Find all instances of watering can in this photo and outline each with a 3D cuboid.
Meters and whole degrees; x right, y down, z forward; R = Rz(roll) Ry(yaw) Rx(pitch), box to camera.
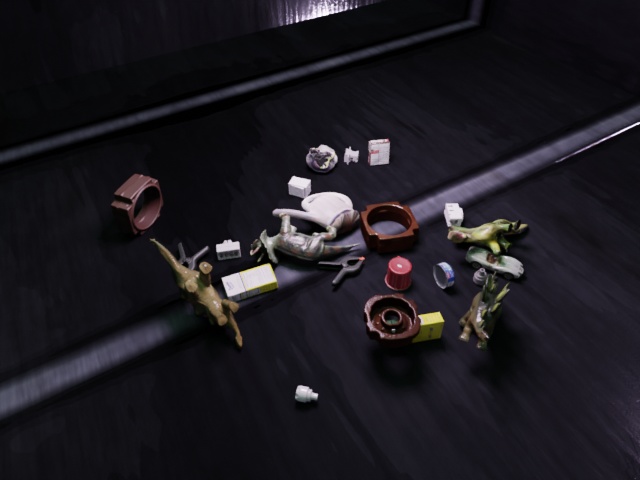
[{"bbox_3d":[0.006,-0.100,1.994,0.351,0.101,0.227,-22,46,-38],"label":"watering can"}]

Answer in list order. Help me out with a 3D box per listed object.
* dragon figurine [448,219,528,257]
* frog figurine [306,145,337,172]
[{"bbox_3d":[0.604,-0.036,1.921,0.244,0.121,0.413,14,16,34],"label":"dragon figurine"},{"bbox_3d":[0.009,-0.365,2.313,0.137,0.122,0.160,-9,8,3],"label":"frog figurine"}]
